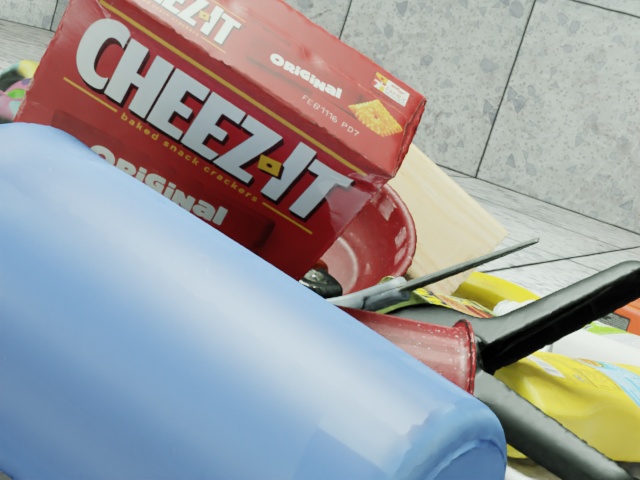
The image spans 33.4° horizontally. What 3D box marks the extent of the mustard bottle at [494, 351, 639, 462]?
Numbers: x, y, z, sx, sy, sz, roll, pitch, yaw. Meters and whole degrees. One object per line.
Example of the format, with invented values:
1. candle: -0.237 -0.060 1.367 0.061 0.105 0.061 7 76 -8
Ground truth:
1. mustard bottle: 0.176 0.109 0.699 0.191 0.058 0.096 10 14 -35

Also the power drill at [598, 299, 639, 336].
1. power drill: 0.339 0.097 1.061 0.185 0.057 0.187 20 7 38

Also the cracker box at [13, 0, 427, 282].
1. cracker box: -0.074 -0.033 0.550 0.164 0.214 0.072 32 46 -10

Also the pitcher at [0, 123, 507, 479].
1. pitcher: -0.050 0.054 0.410 0.243 0.149 0.145 28 -25 32

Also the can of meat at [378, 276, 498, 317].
1. can of meat: 0.092 0.072 0.768 0.083 0.057 0.102 15 10 -31

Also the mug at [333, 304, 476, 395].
1. mug: 0.025 0.080 0.517 0.081 0.093 0.117 12 16 -4

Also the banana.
1. banana: 0.181 0.068 1.018 0.069 0.037 0.198 -14 26 -36

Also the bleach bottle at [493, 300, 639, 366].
1. bleach bottle: 0.242 0.102 0.850 0.102 0.068 0.251 10 9 -40

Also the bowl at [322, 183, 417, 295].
1. bowl: -0.006 0.001 0.869 0.162 0.055 0.162 8 47 -9

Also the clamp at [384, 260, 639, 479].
1. clamp: 0.092 0.068 0.618 0.210 0.036 0.164 3 43 28

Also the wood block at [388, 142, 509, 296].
1. wood block: 0.060 -0.041 0.964 0.206 0.090 0.091 43 -3 5

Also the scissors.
1. scissors: 0.042 0.039 0.674 0.202 0.016 0.096 -17 -15 10
